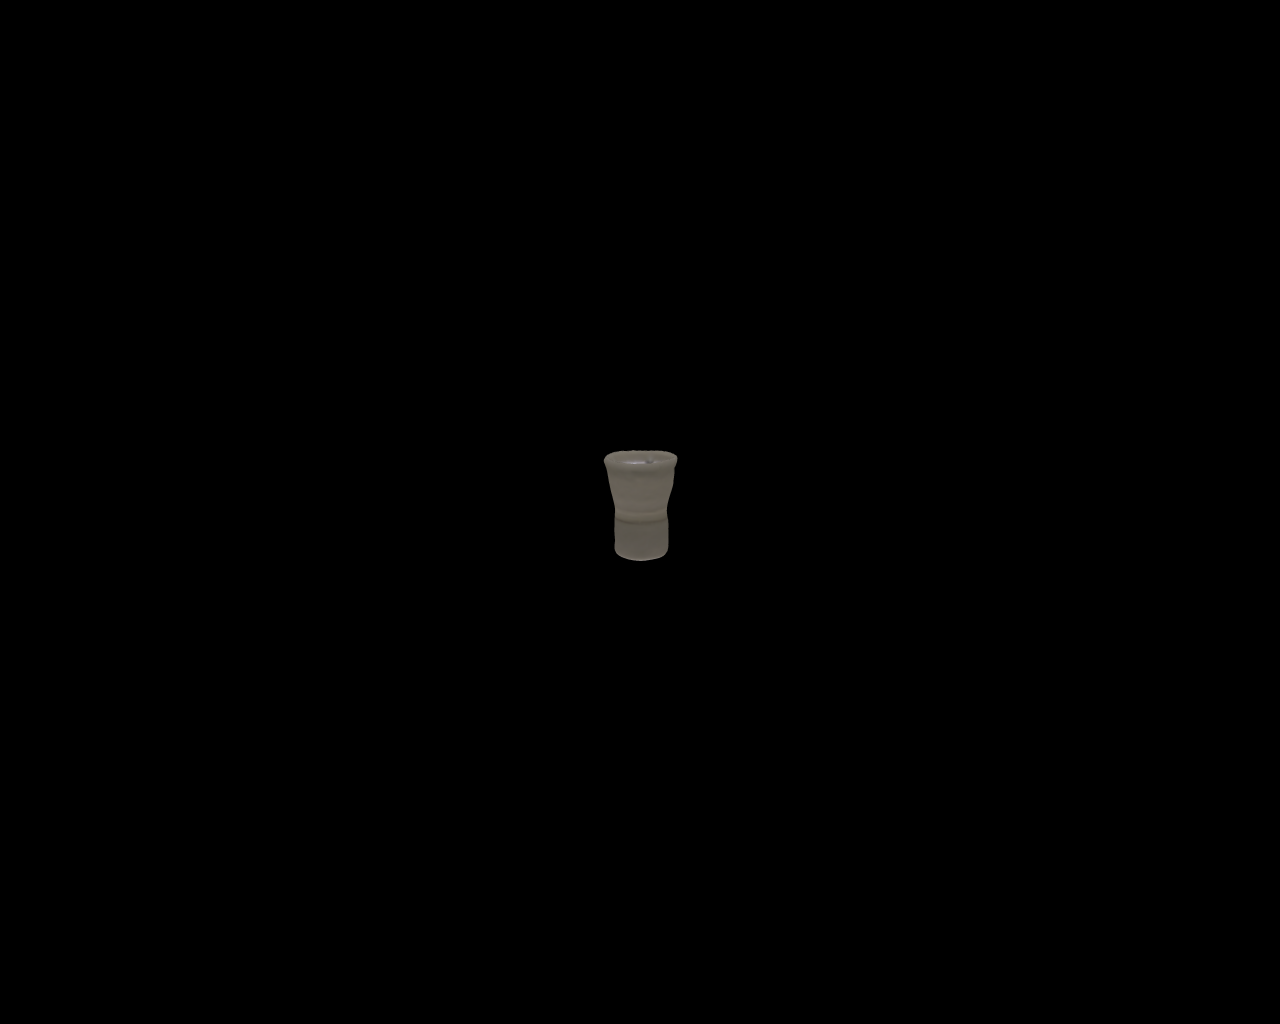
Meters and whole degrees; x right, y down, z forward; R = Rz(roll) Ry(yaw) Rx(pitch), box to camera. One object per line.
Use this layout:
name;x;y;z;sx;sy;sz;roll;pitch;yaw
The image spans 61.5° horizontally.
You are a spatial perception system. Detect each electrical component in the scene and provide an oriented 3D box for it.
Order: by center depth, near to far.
electrical component;0.001;-0.003;0.650;0.044;0.065;0.044;0;16;0
